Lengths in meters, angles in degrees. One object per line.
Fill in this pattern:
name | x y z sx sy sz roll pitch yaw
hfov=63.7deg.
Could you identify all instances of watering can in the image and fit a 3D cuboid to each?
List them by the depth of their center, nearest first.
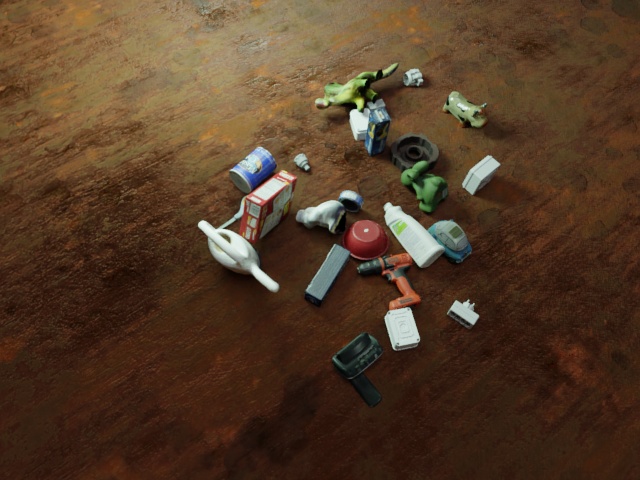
watering can | -0.237 0.063 1.585 0.350 0.222 0.104 39 85 17

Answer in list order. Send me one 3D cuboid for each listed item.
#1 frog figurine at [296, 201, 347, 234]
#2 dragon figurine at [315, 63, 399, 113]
frog figurine | 0.005 -0.088 1.743 0.160 0.120 0.139 23 29 21
dragon figurine | 0.123 -0.613 2.043 0.244 0.119 0.418 15 45 32
